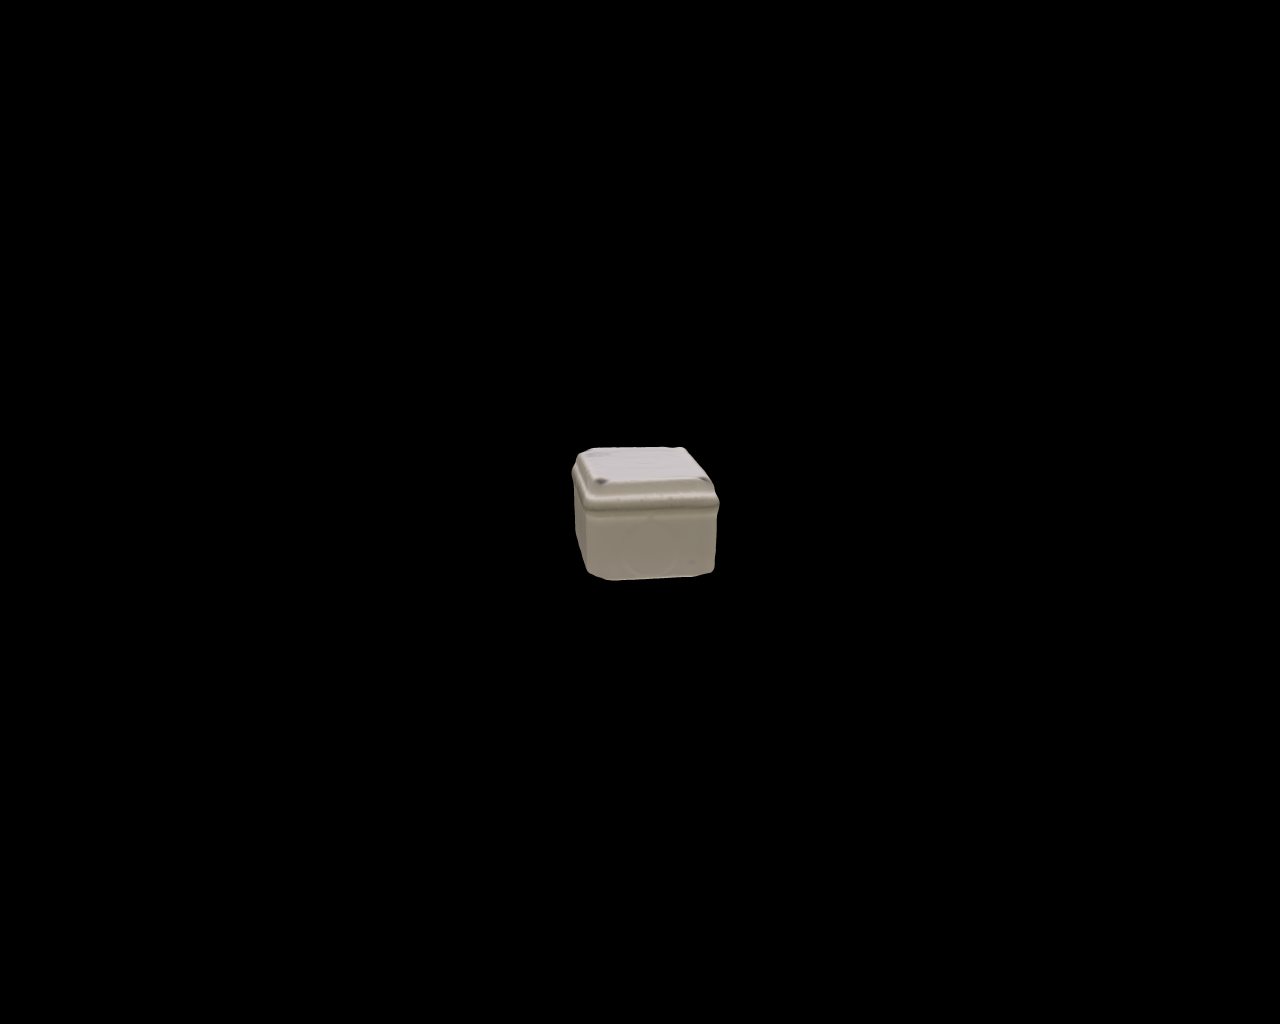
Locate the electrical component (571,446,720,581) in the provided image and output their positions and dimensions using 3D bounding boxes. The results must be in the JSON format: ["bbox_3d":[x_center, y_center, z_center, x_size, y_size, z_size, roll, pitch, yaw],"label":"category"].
[{"bbox_3d":[0.001,-0.003,0.650,0.078,0.057,0.113,-2,14,-7],"label":"electrical component"}]
